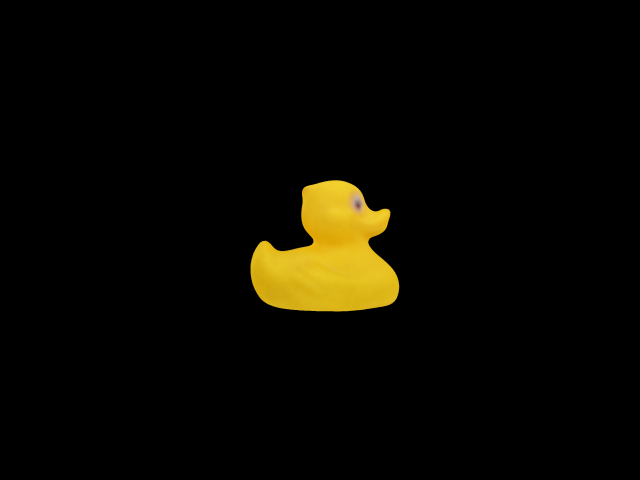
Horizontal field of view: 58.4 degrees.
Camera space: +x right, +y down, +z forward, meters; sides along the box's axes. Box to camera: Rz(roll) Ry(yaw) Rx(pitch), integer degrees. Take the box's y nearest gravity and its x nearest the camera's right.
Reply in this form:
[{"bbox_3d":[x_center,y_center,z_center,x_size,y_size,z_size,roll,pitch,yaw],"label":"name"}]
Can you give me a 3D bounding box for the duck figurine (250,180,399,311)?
[{"bbox_3d":[0.004,0.001,0.400,0.104,0.086,0.077,-1,7,-4],"label":"duck figurine"}]
